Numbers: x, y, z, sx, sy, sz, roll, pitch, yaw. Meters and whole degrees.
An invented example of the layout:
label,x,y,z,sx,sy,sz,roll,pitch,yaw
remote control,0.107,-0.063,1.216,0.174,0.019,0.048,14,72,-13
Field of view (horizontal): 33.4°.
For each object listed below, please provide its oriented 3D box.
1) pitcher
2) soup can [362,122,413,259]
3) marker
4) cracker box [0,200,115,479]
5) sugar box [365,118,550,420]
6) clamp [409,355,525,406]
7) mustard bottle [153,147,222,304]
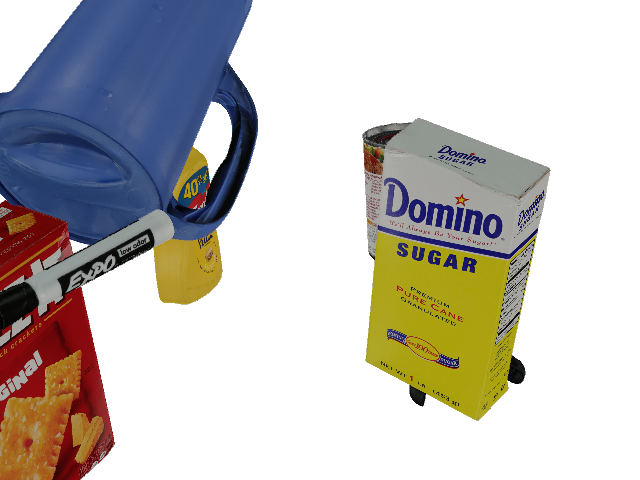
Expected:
label,x,y,z,sx,sy,sz,roll,pitch,yaw
pitcher,-0.126,-0.118,0.780,0.145,0.242,0.149,0,-41,25
soup can,0.070,-0.038,0.867,0.068,0.102,0.068,-3,21,1
marker,-0.132,0.015,0.586,0.120,0.020,0.020,-31,20,-36
cracker box,-0.232,0.106,0.743,0.072,0.214,0.164,16,38,27
sugar box,0.080,0.021,0.666,0.093,0.176,0.048,25,44,28
clamp,0.133,0.093,1.089,0.120,0.171,0.039,0,-44,-14
mustard bottle,-0.146,-0.036,1.117,0.058,0.192,0.096,5,25,21
